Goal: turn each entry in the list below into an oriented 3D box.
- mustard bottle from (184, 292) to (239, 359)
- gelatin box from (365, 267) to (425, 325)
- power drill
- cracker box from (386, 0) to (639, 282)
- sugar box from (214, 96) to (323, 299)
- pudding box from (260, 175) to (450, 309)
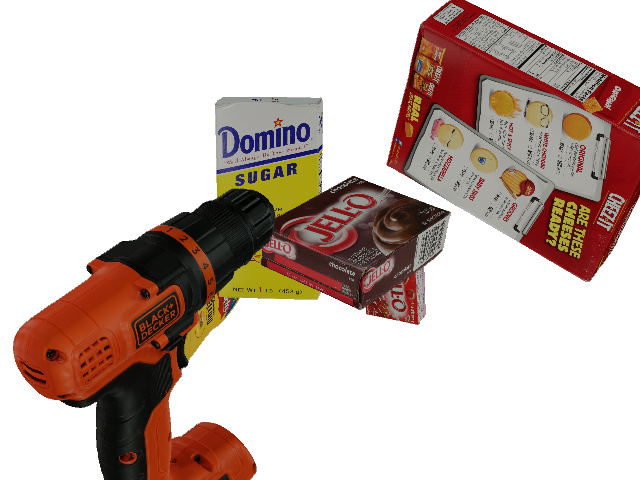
[{"bbox_3d":[-0.124,0.053,1.135,0.058,0.096,0.191,10,29,20],"label":"mustard bottle"},{"bbox_3d":[0.092,0.057,1.339,0.073,0.089,0.030,10,32,26],"label":"gelatin box"},{"bbox_3d":[-0.085,0.078,0.626,0.057,0.188,0.184,19,40,35],"label":"power drill"},{"bbox_3d":[0.173,-0.087,0.910,0.214,0.164,0.072,31,50,18],"label":"cracker box"},{"bbox_3d":[-0.045,-0.038,0.946,0.093,0.176,0.048,1,15,5],"label":"sugar box"},{"bbox_3d":[0.025,-0.001,0.764,0.090,0.039,0.113,24,33,30],"label":"pudding box"}]
